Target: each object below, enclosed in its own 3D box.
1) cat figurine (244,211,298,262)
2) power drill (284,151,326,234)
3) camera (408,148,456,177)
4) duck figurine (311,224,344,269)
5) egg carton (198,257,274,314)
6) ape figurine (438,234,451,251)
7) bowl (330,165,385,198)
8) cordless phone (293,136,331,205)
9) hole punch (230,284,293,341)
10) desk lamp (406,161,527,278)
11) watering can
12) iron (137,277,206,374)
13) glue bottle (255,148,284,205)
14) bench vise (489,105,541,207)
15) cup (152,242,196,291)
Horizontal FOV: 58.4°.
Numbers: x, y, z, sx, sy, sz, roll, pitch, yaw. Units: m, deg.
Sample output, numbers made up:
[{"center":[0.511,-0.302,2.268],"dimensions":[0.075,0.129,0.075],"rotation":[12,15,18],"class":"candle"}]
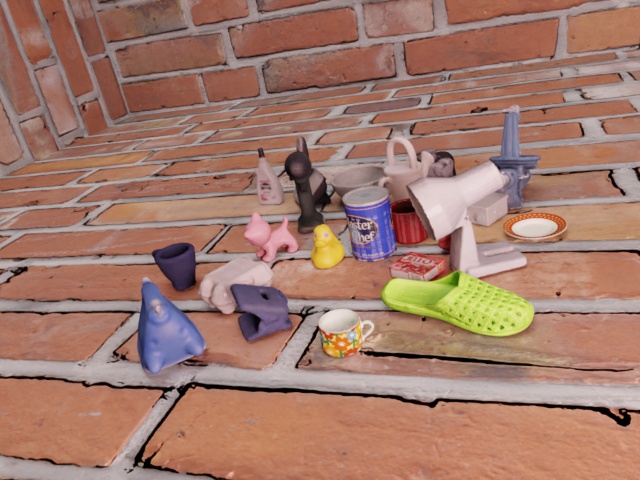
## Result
[{"center":[-0.124,-0.015,1.358],"dimensions":[0.128,0.118,0.067],"rotation":[-23,27,-24],"class":"cat figurine"},{"center":[-0.041,-0.129,1.457],"dimensions":[0.075,0.209,0.229],"rotation":[-12,24,0],"class":"power drill"},{"center":[0.325,-0.207,1.595],"dimensions":[0.137,0.101,0.142],"rotation":[-30,30,-34],"class":"camera"},{"center":[0.012,0.005,1.293],"dimensions":[0.077,0.086,0.104],"rotation":[-4,26,17],"class":"duck figurine"},{"center":[-0.175,0.092,1.206],"dimensions":[0.107,0.069,0.151],"rotation":[14,35,43],"class":"egg carton"},{"center":[0.280,-0.024,1.227],"dimensions":[0.078,0.092,0.075],"rotation":[-28,29,-32],"class":"ape figurine"},{"center":[0.116,-0.147,1.590],"dimensions":[0.167,0.075,0.167],"rotation":[-10,24,5],"class":"bowl"},{"center":[-0.038,-0.193,1.624],"dimensions":[0.094,0.185,0.147],"rotation":[-18,25,-13],"class":"cordless phone"},{"center":[-0.112,0.122,1.087],"dimensions":[0.101,0.091,0.108],"rotation":[-18,25,-14],"class":"hole punch"},{"center":[0.280,-0.039,1.112],"dimensions":[0.203,0.214,0.117],"rotation":[-14,24,-4],"class":"desk lamp"},{"center":[0.216,-0.171,1.452],"dimensions":[0.100,0.194,0.173],"rotation":[6,30,34],"class":"watering can"},{"center":[-0.304,0.139,1.076],"dimensions":[0.119,0.142,0.257],"rotation":[-21,26,-19],"class":"iron"},{"center":[-0.158,-0.188,1.681],"dimensions":[0.078,0.173,0.037],"rotation":[-1,26,22],"class":"glue bottle"},{"center":[0.469,-0.201,1.372],"dimensions":[0.121,0.220,0.207],"rotation":[-5,25,15],"class":"bench vise"},{"center":[-0.330,0.065,1.305],"dimensions":[0.117,0.095,0.092],"rotation":[4,29,30],"class":"cup"}]
